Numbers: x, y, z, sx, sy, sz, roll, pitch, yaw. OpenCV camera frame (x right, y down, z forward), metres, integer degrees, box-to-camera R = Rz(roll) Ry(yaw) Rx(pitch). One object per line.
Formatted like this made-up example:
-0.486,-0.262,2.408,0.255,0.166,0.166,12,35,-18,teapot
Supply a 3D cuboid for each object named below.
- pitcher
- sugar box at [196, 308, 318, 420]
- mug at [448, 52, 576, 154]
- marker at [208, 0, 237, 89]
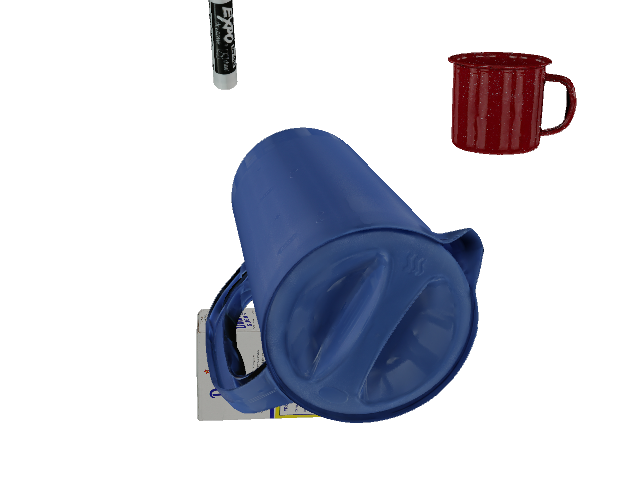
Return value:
-0.002,0.013,0.734,0.149,0.145,0.243,5,22,-15,pitcher
-0.017,0.104,0.911,0.176,0.093,0.048,1,26,-4,sugar box
0.174,-0.125,0.974,0.117,0.081,0.093,4,18,13,mug
-0.074,-0.166,0.797,0.020,0.020,0.121,0,-44,-1,marker
